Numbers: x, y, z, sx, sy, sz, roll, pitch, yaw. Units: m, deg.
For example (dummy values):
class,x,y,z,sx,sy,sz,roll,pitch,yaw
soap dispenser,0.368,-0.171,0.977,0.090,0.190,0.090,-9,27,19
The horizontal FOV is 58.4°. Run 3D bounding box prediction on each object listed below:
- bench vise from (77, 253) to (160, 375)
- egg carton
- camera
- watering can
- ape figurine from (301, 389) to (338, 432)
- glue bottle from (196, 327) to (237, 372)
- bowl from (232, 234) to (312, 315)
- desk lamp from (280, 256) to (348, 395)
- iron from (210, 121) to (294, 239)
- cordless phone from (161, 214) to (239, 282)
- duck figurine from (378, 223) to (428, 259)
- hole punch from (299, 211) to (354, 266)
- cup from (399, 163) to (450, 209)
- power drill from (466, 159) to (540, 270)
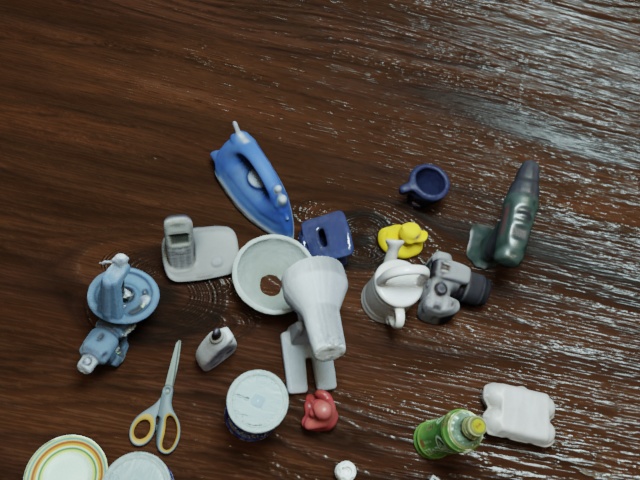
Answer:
class,x,y,z,sx,sy,sz,roll,pitch,yaw
bench vise,-0.346,0.124,0.988,0.121,0.219,0.207,6,64,-9
egg carton,0.388,0.342,1.122,0.150,0.069,0.107,13,64,-5
camera,0.285,0.103,1.194,0.137,0.100,0.143,16,63,-4
watering can,0.148,0.082,1.124,0.101,0.194,0.172,-19,70,-19
ape figurine,0.001,0.313,1.043,0.076,0.092,0.078,44,65,10
glue bottle,-0.184,0.185,1.019,0.078,0.173,0.037,-33,75,-23
bowl,-0.093,0.077,1.143,0.167,0.074,0.167,5,65,-9
desk lamp,-0.007,0.158,1.046,0.118,0.213,0.203,-4,66,-13
iron,-0.121,-0.123,1.193,0.119,0.141,0.258,-31,75,-22
cordless phone,-0.227,0.005,1.087,0.148,0.185,0.094,-10,68,-16
duck figurine,0.181,-0.009,1.233,0.104,0.086,0.077,10,64,-7
hole punch,0.011,0.004,1.189,0.101,0.091,0.108,-8,67,-15
cup,0.221,-0.107,1.282,0.118,0.095,0.091,-15,69,-18
power drill,0.392,-0.032,1.219,0.075,0.208,0.230,18,63,-3
